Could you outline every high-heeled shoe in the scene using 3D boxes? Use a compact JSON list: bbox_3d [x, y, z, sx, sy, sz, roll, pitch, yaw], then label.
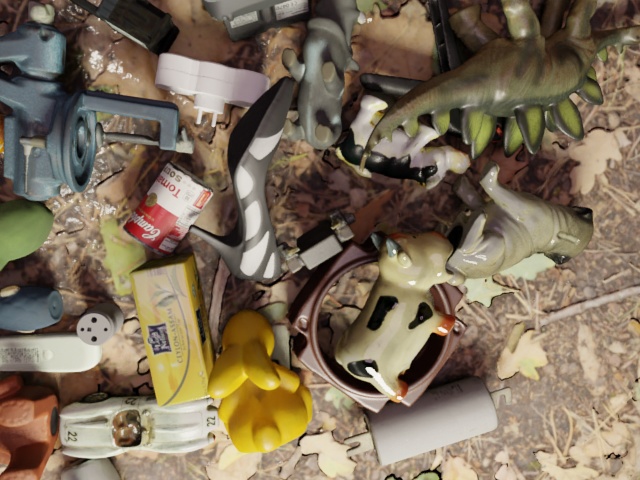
[{"bbox_3d":[-0.057,-0.062,0.666,0.145,0.086,0.248,26,104,-31],"label":"high-heeled shoe"}]

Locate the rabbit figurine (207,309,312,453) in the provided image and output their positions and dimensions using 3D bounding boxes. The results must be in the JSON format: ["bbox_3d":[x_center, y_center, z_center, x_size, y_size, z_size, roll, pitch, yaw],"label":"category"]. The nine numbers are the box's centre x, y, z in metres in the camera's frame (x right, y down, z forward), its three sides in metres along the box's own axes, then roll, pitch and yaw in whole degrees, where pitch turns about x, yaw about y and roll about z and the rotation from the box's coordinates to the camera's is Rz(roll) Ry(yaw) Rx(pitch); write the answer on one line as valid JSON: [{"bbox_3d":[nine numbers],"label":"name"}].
[{"bbox_3d":[-0.089,0.173,0.679,0.122,0.162,0.173,-12,79,6],"label":"rabbit figurine"}]

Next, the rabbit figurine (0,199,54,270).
[{"bbox_3d":[-0.412,-0.014,0.631,0.170,0.121,0.159,12,88,-22],"label":"rabbit figurine"}]

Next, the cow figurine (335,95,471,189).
[{"bbox_3d":[0.109,-0.110,0.703,0.167,0.068,0.098,28,97,-5],"label":"cow figurine"}]

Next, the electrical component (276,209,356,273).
[{"bbox_3d":[-0.003,-0.002,0.676,0.102,0.078,0.045,-29,112,11],"label":"electrical component"}]

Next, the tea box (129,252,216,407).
[{"bbox_3d":[-0.180,0.107,0.676,0.068,0.098,0.169,-10,98,-5],"label":"tea box"}]

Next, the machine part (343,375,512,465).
[{"bbox_3d":[0.150,0.245,0.736,0.243,0.079,0.079,-16,97,-4],"label":"machine part"}]

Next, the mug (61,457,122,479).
[{"bbox_3d":[-0.294,0.335,0.684,0.081,0.109,0.107,-21,84,1],"label":"mug"}]

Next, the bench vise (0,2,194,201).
[{"bbox_3d":[-0.268,-0.150,0.626,0.241,0.129,0.223,6,93,-10],"label":"bench vise"}]

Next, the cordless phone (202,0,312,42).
[{"bbox_3d":[-0.090,-0.355,0.659,0.147,0.088,0.184,-19,81,-4],"label":"cordless phone"}]

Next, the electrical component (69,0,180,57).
[{"bbox_3d":[-0.236,-0.274,0.647,0.119,0.075,0.047,32,92,-6],"label":"electrical component"}]

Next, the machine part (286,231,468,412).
[{"bbox_3d":[0.074,0.106,0.711,0.201,0.087,0.201,36,89,-8],"label":"machine part"}]

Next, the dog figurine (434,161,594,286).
[{"bbox_3d":[0.259,0.008,0.701,0.190,0.121,0.172,26,87,-10],"label":"dog figurine"}]

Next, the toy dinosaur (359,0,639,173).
[{"bbox_3d":[0.241,-0.203,0.667,0.471,0.105,0.198,-17,97,-17],"label":"toy dinosaur"}]

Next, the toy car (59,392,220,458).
[{"bbox_3d":[-0.234,0.239,0.702,0.202,0.056,0.073,-1,95,-6],"label":"toy car"}]

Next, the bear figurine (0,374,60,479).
[{"bbox_3d":[-0.427,0.226,0.645,0.196,0.132,0.120,2,93,-13],"label":"bear figurine"}]

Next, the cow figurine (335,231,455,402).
[{"bbox_3d":[0.088,0.075,0.628,0.127,0.085,0.195,33,91,-15],"label":"cow figurine"}]

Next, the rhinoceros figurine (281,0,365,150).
[{"bbox_3d":[0.009,-0.206,0.665,0.073,0.112,0.190,16,109,26],"label":"rhinoceros figurine"}]

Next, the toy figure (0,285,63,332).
[{"bbox_3d":[-0.405,0.091,0.669,0.155,0.058,0.064,-6,90,-1],"label":"toy figure"}]
